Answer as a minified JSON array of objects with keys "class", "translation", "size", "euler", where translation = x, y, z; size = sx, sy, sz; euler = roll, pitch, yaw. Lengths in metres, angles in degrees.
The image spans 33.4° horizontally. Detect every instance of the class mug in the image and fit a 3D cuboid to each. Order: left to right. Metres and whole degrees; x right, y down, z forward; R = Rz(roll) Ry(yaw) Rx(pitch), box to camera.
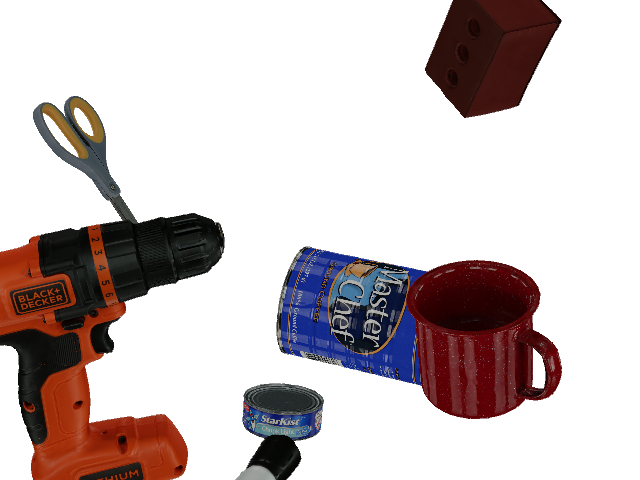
[{"class":"mug","translation":[0.119,0.076,0.756],"size":[0.117,0.081,0.093],"euler":[20,40,38]}]

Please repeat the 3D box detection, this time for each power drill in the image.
[{"class":"power drill","translation":[-0.142,0.077,0.707],"size":[0.184,0.187,0.057],"euler":[-12,26,-6]}]

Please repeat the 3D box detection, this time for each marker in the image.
[{"class":"marker","translation":[-0.037,0.112,0.415],"size":[0.020,0.020,0.121],"euler":[0,22,23]}]

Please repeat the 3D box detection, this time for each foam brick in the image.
[{"class":"foam brick","translation":[0.114,-0.130,0.715],"size":[0.051,0.053,0.078],"euler":[-18,-33,-29]}]

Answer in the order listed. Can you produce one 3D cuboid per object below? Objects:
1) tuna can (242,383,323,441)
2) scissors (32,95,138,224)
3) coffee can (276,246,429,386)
[{"class":"tuna can","translation":[-0.040,0.183,1.138],"size":[0.086,0.034,0.086],"euler":[4,12,-1]},{"class":"scissors","translation":[-0.215,-0.068,1.094],"size":[0.016,0.201,0.096],"euler":[-27,27,28]},{"class":"coffee can","translation":[0.044,0.068,0.964],"size":[0.140,0.103,0.102],"euler":[11,3,18]}]
